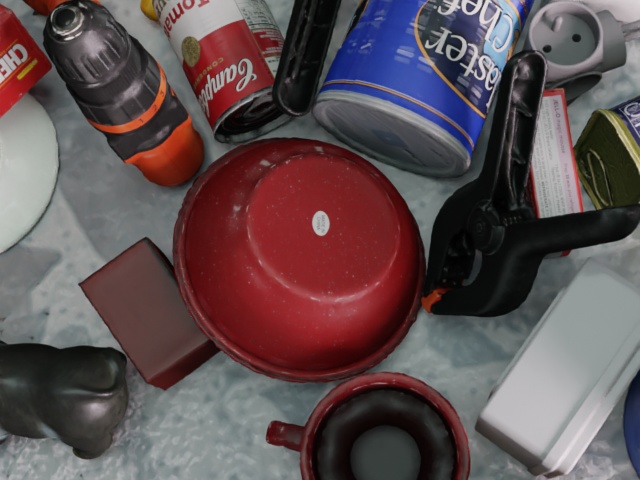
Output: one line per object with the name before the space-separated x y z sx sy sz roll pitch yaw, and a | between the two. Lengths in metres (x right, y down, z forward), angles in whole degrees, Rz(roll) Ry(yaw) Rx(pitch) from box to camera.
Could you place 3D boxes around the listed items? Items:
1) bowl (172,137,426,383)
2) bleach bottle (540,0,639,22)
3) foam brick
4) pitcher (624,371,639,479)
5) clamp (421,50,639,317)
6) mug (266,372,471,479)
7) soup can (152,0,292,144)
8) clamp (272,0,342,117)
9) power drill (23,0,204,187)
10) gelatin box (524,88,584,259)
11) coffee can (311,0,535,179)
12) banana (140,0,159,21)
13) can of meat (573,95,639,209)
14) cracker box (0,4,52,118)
bowl | -0.004 0.001 0.635 0.162 0.055 0.162 5 68 -14
bleach bottle | 0.274 -0.168 0.673 0.251 0.068 0.102 14 80 5
foam brick | -0.101 0.047 0.661 0.051 0.053 0.078 -37 76 -4
pitcher | 0.235 0.096 0.523 0.149 0.242 0.145 28 84 14
clamp | 0.109 -0.005 0.593 0.039 0.172 0.120 -2 45 -24
mug | 0.026 0.124 0.618 0.117 0.081 0.093 9 78 7
soup can | -0.058 -0.123 0.687 0.068 0.068 0.102 -26 77 -1
clamp | 0.020 -0.191 0.651 0.165 0.036 0.210 -44 34 31
power drill | -0.148 -0.133 0.648 0.057 0.184 0.188 -32 67 -3
gelatin box | 0.135 -0.038 0.649 0.030 0.073 0.089 -8 77 3
coffee can | 0.068 -0.123 0.658 0.103 0.103 0.140 22 80 9
banana | -0.094 -0.247 0.737 0.070 0.037 0.198 -10 75 20
can of meat | 0.206 -0.058 0.634 0.084 0.102 0.057 -25 76 -3
cracker box | -0.304 -0.122 0.684 0.214 0.072 0.164 37 78 25
